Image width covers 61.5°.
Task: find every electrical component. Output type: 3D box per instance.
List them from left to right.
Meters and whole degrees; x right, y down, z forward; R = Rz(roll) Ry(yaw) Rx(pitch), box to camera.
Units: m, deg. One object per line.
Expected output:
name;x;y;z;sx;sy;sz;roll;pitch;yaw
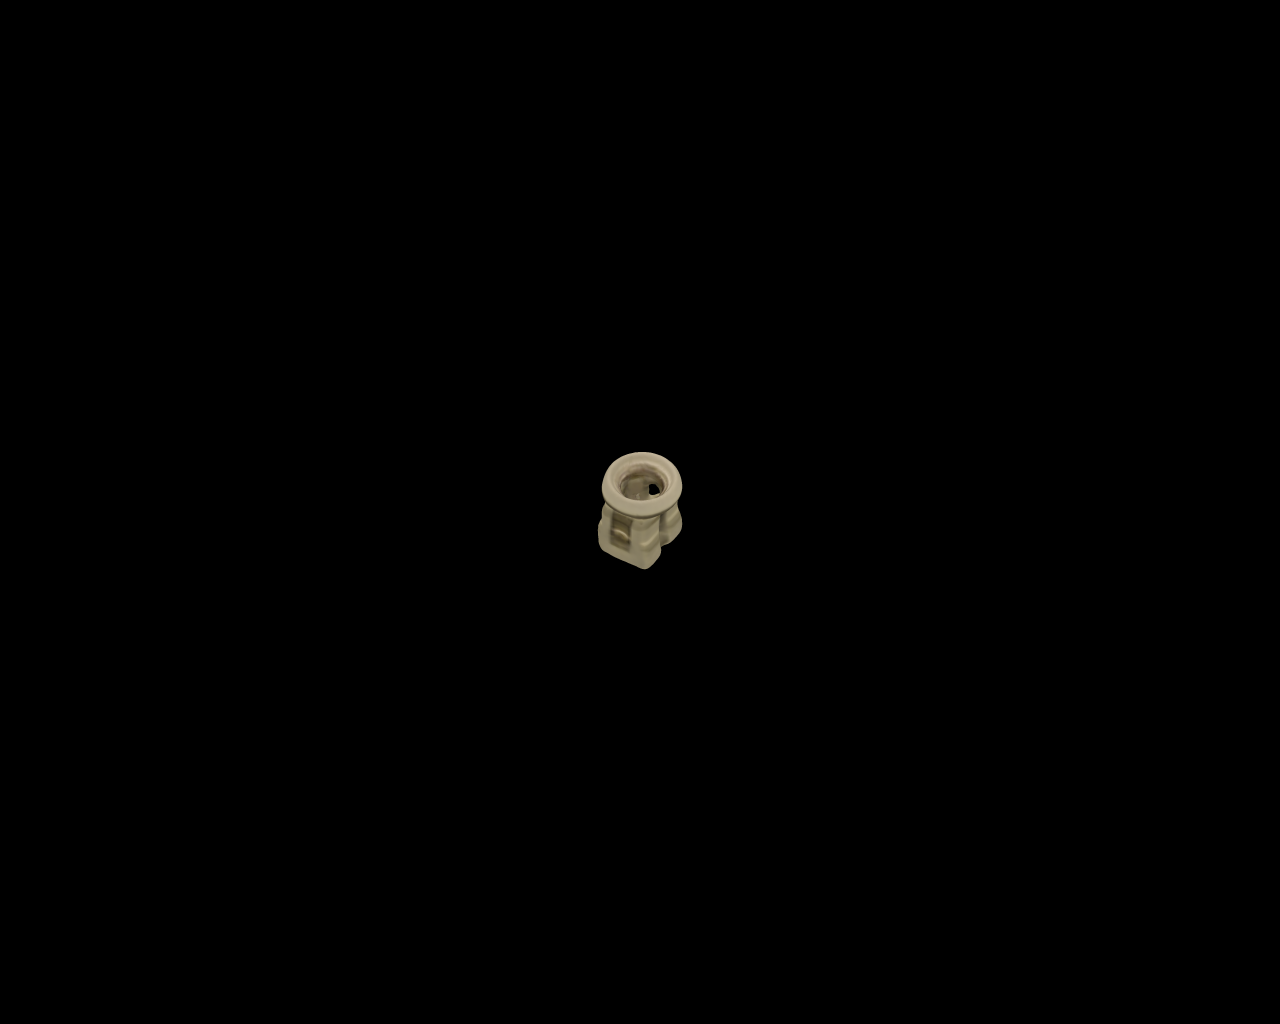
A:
electrical component;0.001;-0.003;0.650;0.048;0.055;0.066;24;50;22
